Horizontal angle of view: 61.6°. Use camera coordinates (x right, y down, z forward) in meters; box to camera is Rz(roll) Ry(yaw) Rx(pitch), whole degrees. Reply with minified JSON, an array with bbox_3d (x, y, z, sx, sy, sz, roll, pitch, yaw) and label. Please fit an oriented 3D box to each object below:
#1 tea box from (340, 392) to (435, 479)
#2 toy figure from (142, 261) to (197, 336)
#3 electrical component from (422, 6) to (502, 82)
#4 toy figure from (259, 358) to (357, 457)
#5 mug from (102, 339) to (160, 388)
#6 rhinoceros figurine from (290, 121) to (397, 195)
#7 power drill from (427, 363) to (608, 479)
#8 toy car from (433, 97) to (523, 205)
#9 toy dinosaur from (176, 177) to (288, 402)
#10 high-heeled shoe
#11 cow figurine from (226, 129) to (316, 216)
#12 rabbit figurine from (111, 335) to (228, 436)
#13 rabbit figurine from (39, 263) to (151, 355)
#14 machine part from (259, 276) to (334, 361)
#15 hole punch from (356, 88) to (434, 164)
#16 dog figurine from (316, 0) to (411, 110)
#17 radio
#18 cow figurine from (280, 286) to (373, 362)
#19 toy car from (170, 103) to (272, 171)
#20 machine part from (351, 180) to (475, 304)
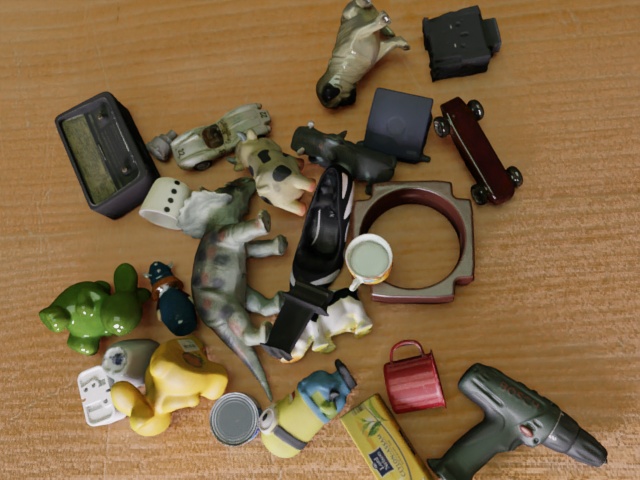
[{"bbox_3d":[0.107,0.326,0.828,0.068,0.098,0.170,-33,75,0],"label":"tea box"},{"bbox_3d":[-0.269,0.102,0.960,0.155,0.064,0.057,53,126,34],"label":"toy figure"},{"bbox_3d":[0.266,-0.369,1.006,0.134,0.058,0.115,-11,76,6],"label":"electrical component"},{"bbox_3d":[-0.018,0.274,0.871,0.180,0.082,0.089,-36,71,-4],"label":"toy figure"},{"bbox_3d":[-0.330,0.218,0.920,0.081,0.107,0.109,17,77,14],"label":"mug"},{"bbox_3d":[0.040,-0.145,0.952,0.190,0.112,0.073,22,82,2],"label":"rhinoceros figurine"},{"bbox_3d":[0.280,0.315,0.806,0.232,0.086,0.207,41,83,19],"label":"power drill"},{"bbox_3d":[0.273,-0.154,0.940,0.089,0.053,0.202,-29,84,-7],"label":"toy car"},{"bbox_3d":[-0.161,0.068,0.934,0.192,0.131,0.404,-1,80,22],"label":"toy dinosaur"},{"bbox_3d":[-0.002,-0.003,0.906,0.086,0.145,0.248,17,77,13],"label":"high-heeled shoe"},{"bbox_3d":[-0.092,-0.127,0.955,0.085,0.127,0.195,-62,28,23],"label":"cow figurine"},{"bbox_3d":[-0.257,0.259,0.884,0.122,0.162,0.173,41,107,18],"label":"rabbit figurine"},{"bbox_3d":[-0.364,0.125,0.938,0.170,0.121,0.159,-1,36,34],"label":"rabbit figurine"},{"bbox_3d":[-0.038,0.128,0.868,0.084,0.039,0.139,25,69,20],"label":"machine part"},{"bbox_3d":[0.142,-0.206,0.969,0.142,0.092,0.115,15,82,9],"label":"hole punch"},{"bbox_3d":[0.049,-0.357,1.025,0.190,0.121,0.172,-40,38,15],"label":"dog figurine"},{"bbox_3d":[-0.412,-0.168,1.051,0.131,0.073,0.229,-30,74,1],"label":"radio"},{"bbox_3d":[-0.002,0.141,0.909,0.167,0.068,0.098,-22,68,0],"label":"cow figurine"},{"bbox_3d":[-0.189,-0.198,1.033,0.202,0.056,0.073,-25,73,2],"label":"toy car"},{"bbox_3d":[0.155,0.006,0.911,0.202,0.087,0.201,-1,75,10],"label":"machine part"}]
